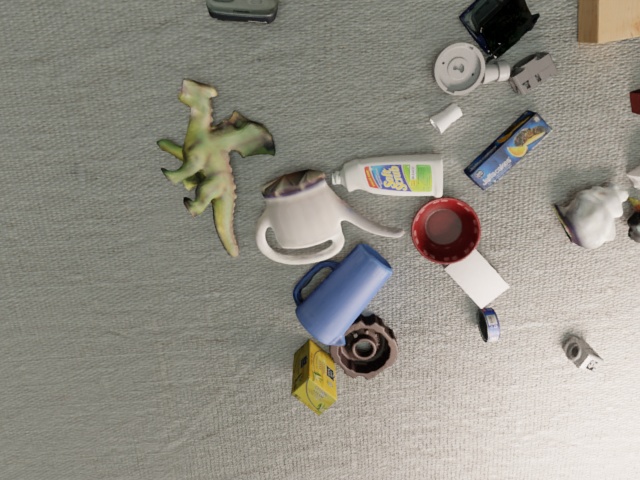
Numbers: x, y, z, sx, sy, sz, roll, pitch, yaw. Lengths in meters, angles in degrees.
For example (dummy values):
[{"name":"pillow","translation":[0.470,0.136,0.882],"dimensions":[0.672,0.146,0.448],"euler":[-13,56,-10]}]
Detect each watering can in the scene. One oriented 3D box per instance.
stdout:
[{"name":"watering can","translation":[0.004,-0.060,1.191],"dimensions":[0.347,0.106,0.221],"euler":[-13,109,11]}]

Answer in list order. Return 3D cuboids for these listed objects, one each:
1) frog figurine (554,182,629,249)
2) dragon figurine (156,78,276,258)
[{"name":"frog figurine","translation":[0.653,-0.059,1.211],"dimensions":[0.158,0.124,0.137],"euler":[-29,89,21]},{"name":"dragon figurine","translation":[-0.211,-0.172,1.165],"dimensions":[0.243,0.124,0.404],"euler":[-32,117,1]}]
